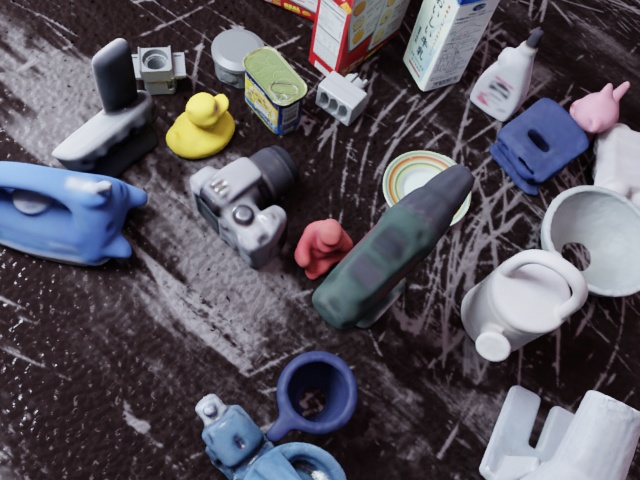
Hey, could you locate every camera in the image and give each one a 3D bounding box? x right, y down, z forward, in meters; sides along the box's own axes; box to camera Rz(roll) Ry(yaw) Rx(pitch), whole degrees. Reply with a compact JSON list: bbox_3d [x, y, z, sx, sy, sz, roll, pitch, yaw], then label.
[{"bbox_3d":[-0.084,-0.061,0.764,0.137,0.101,0.143,-39,77,-21],"label":"camera"}]

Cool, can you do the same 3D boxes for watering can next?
[{"bbox_3d":[0.250,0.076,0.699,0.101,0.194,0.173,20,66,1],"label":"watering can"}]

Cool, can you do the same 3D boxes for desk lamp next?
[{"bbox_3d":[0.253,0.249,0.614,0.118,0.213,0.203,27,66,5],"label":"desk lamp"}]

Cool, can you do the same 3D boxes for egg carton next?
[{"bbox_3d":[0.470,-0.106,0.876,0.107,0.069,0.150,15,66,-1],"label":"egg carton"}]

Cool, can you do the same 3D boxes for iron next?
[{"bbox_3d":[-0.356,-0.054,0.701,0.258,0.141,0.118,9,66,-4],"label":"iron"}]

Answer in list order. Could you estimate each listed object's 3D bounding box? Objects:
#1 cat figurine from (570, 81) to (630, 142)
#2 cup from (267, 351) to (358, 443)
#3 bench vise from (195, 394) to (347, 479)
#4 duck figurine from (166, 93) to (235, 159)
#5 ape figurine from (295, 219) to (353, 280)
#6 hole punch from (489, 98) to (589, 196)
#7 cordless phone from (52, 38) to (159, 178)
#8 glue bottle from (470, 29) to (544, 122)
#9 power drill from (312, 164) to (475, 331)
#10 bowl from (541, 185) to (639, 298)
[{"bbox_3d":[0.431,-0.201,0.885,0.128,0.118,0.067,-36,75,-20],"label":"cat figurine"},{"bbox_3d":[-0.016,0.193,0.667,0.091,0.095,0.118,44,68,12],"label":"cup"},{"bbox_3d":[-0.056,0.246,0.570,0.207,0.219,0.121,28,66,5],"label":"bench vise"},{"bbox_3d":[-0.169,-0.168,0.806,0.105,0.086,0.077,-34,75,-19],"label":"duck figurine"},{"bbox_3d":[0.007,0.003,0.753,0.078,0.092,0.076,2,66,-7],"label":"ape figurine"},{"bbox_3d":[0.328,-0.140,0.860,0.101,0.091,0.108,-32,74,-19],"label":"hole punch"},{"bbox_3d":[-0.285,-0.169,0.736,0.094,0.185,0.148,35,67,8],"label":"cordless phone"},{"bbox_3d":[0.288,-0.252,0.857,0.078,0.173,0.037,34,67,8],"label":"glue bottle"},{"bbox_3d":[0.079,0.026,0.689,0.075,0.208,0.230,42,68,11],"label":"power drill"},{"bbox_3d":[0.382,0.011,0.811,0.167,0.075,0.167,3,66,-6],"label":"bowl"}]
